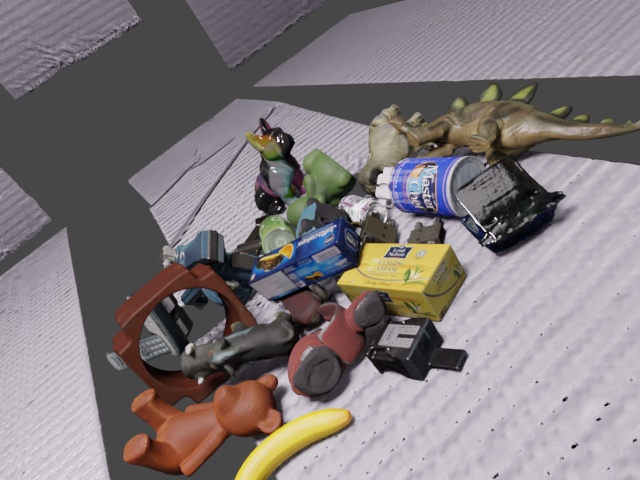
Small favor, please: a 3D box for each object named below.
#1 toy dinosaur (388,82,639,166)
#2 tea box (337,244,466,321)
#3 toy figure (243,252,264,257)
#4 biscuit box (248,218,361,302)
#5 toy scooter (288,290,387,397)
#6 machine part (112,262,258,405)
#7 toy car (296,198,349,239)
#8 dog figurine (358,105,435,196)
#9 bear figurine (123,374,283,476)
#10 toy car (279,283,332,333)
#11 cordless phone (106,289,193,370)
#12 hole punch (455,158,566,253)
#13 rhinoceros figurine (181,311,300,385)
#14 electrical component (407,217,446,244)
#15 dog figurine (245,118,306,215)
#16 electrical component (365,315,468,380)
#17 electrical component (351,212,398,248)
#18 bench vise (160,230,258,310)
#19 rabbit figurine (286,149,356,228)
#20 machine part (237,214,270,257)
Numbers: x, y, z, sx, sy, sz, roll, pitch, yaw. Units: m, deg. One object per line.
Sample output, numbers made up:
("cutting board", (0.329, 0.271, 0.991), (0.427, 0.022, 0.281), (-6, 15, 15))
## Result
("toy dinosaur", (0.326, -0.199, 0.956), (0.472, 0.104, 0.198), (19, 58, 39))
("tea box", (0.122, 0.060, 0.822), (0.170, 0.068, 0.098), (-2, 42, 47))
("toy figure", (-0.188, 0.059, 1.175), (0.155, 0.057, 0.064), (-14, 72, 31))
("biscuit box", (-0.027, 0.036, 0.898), (0.203, 0.059, 0.063), (-25, 35, 32))
("toy scooter", (0.013, 0.144, 0.796), (0.184, 0.075, 0.135), (-48, 16, -13))
("machine part", (-0.225, 0.153, 0.903), (0.201, 0.200, 0.087), (-44, 27, -18))
("toy car", (-0.002, -0.003, 1.019), (0.162, 0.109, 0.102), (-94, 28, -57))
("dog figurine", (0.125, -0.187, 1.158), (0.190, 0.121, 0.172), (-43, 29, -14))
("bear figurine", (-0.158, 0.250, 0.760), (0.196, 0.131, 0.120), (-33, 33, 15))
("toy car", (-0.045, 0.096, 0.961), (0.089, 0.053, 0.202), (-51, 28, -1))
("cordless phone", (-0.362, 0.180, 1.065), (0.184, 0.146, 0.089), (-23, 22, 14))
("hole punch", (0.280, -0.043, 0.817), (0.142, 0.092, 0.116), (-31, 58, -1))
("rhinoceros figurine", (-0.122, 0.173, 0.841), (0.190, 0.073, 0.112), (-16, 7, 6))
("electrical component", (0.178, -0.003, 0.910), (0.063, 0.021, 0.094), (-16, 33, 32))
("dog figurine", (-0.121, -0.180, 1.309), (0.192, 0.219, 0.108), (-9, 33, 38))
("electrical component", (0.128, 0.143, 0.706), (0.119, 0.047, 0.075), (-2, 42, 48))
("electrical component", (0.095, -0.009, 0.966), (0.102, 0.078, 0.045), (-79, 16, -48))
("bench vise", (-0.224, 0.078, 1.066), (0.240, 0.223, 0.129), (-44, 54, 45))
("rabbit figurine", (0.003, -0.087, 1.176), (0.170, 0.121, 0.159), (-51, 34, 7))
("machine part", (-0.150, -0.003, 1.252), (0.084, 0.039, 0.139), (-21, 31, 34))
